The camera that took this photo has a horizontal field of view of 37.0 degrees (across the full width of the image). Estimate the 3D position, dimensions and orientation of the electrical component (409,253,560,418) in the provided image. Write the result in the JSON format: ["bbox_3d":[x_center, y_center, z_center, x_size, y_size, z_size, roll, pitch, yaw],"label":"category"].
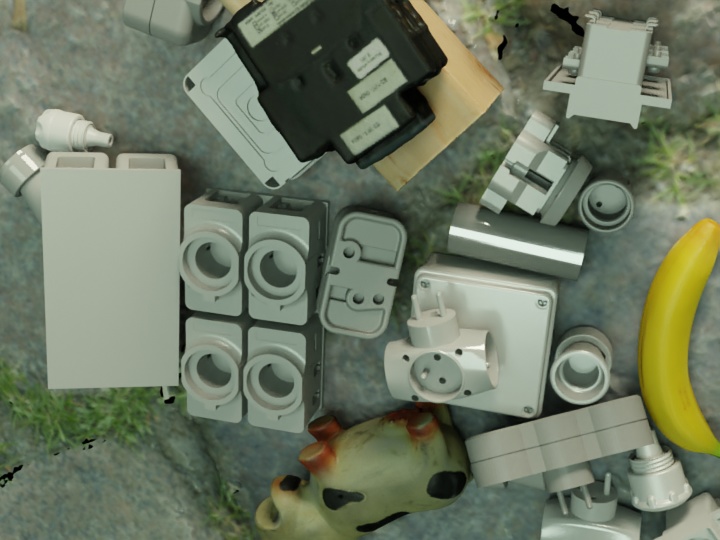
[{"bbox_3d":[0.096,0.050,0.841,0.109,0.056,0.108,9,111,13],"label":"electrical component"}]

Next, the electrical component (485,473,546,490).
[{"bbox_3d":[0.124,0.156,0.875,0.055,0.045,0.045,-2,108,17],"label":"electrical component"}]

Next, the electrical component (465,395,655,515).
[{"bbox_3d":[0.156,0.148,0.818,0.138,0.052,0.073,-15,78,3],"label":"electrical component"}]

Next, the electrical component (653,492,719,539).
[{"bbox_3d":[0.290,0.242,0.847,0.079,0.063,0.121,-34,97,23],"label":"electrical component"}]

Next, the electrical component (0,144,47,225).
[{"bbox_3d":[-0.272,-0.073,0.911,0.055,0.045,0.045,46,114,-2],"label":"electrical component"}]

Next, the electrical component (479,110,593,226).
[{"bbox_3d":[0.133,-0.069,0.788,0.057,0.058,0.078,32,110,5],"label":"electrical component"}]

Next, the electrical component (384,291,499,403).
[{"bbox_3d":[0.057,0.054,0.796,0.077,0.044,0.079,-8,106,18],"label":"electrical component"}]

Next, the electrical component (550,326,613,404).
[{"bbox_3d":[0.171,0.072,0.827,0.045,0.055,0.045,5,110,14],"label":"electrical component"}]

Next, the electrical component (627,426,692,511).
[{"bbox_3d":[0.231,0.155,0.846,0.048,0.048,0.062,-15,95,20],"label":"electrical component"}]

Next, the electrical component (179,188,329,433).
[{"bbox_3d":[-0.087,0.035,0.886,0.105,0.060,0.186,7,110,14],"label":"electrical component"}]

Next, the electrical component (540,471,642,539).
[{"bbox_3d":[0.189,0.197,0.872,0.077,0.043,0.079,6,109,16],"label":"electrical component"}]

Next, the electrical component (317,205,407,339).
[{"bbox_3d":[0.000,0.000,0.840,0.054,0.059,0.095,11,98,-7],"label":"electrical component"}]

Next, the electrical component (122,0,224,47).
[{"bbox_3d":[-0.135,-0.222,0.814,0.059,0.053,0.095,22,113,8],"label":"electrical component"}]

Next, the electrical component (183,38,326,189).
[{"bbox_3d":[-0.068,-0.129,0.825,0.078,0.057,0.113,-38,95,24],"label":"electrical component"}]

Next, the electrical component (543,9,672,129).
[{"bbox_3d":[0.170,-0.137,0.719,0.079,0.121,0.063,11,108,12],"label":"electrical component"}]

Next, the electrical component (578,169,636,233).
[{"bbox_3d":[0.181,-0.052,0.786,0.040,0.046,0.040,5,110,14],"label":"electrical component"}]

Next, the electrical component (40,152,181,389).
[{"bbox_3d":[-0.203,0.000,0.885,0.105,0.060,0.186,0,111,-12],"label":"electrical component"}]

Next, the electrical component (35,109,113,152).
[{"bbox_3d":[-0.235,-0.112,0.892,0.061,0.035,0.035,12,111,9],"label":"electrical component"}]
